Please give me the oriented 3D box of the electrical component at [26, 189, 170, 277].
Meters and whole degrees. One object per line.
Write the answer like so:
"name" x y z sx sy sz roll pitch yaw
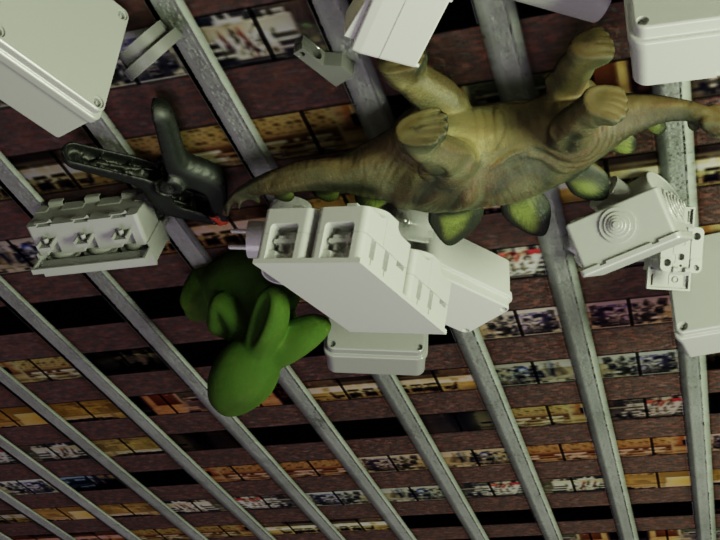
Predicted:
"electrical component" -0.260 -0.037 1.063 0.121 0.078 0.063 -6 124 14

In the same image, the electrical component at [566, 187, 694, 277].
"electrical component" 0.232 -0.033 0.926 0.100 0.048 0.100 -24 172 22

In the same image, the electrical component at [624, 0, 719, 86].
"electrical component" 0.220 -0.190 0.734 0.078 0.113 0.057 -5 150 13

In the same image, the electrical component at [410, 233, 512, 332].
"electrical component" 0.093 0.012 1.112 0.113 0.057 0.078 24 142 -29

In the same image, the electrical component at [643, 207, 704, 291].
"electrical component" 0.298 -0.020 1.018 0.042 0.081 0.064 2 -177 0

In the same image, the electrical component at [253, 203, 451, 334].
"electrical component" 0.000 0.000 0.987 0.105 0.060 0.186 0 159 28

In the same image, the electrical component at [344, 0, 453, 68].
"electrical component" 0.025 -0.198 0.788 0.061 0.061 0.096 12 147 -13

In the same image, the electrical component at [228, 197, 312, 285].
"electrical component" -0.088 -0.030 1.047 0.079 0.077 0.044 2 147 4

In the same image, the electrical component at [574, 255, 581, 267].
"electrical component" 0.233 -0.025 1.059 0.040 0.040 0.046 5 153 -2

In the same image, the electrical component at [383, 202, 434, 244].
"electrical component" 0.047 -0.046 1.044 0.046 0.040 0.040 10 147 -22

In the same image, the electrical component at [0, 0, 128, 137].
"electrical component" -0.239 -0.175 0.806 0.056 0.108 0.109 -18 141 34

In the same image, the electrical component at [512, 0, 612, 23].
"electrical component" 0.146 -0.218 0.760 0.077 0.044 0.079 12 146 -13

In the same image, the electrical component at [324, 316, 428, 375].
"electrical component" 0.019 0.069 1.191 0.113 0.078 0.057 2 150 3

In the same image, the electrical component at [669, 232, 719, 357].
"electrical component" 0.361 0.020 1.052 0.109 0.108 0.056 -13 146 23

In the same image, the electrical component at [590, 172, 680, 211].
"electrical component" 0.240 -0.060 0.993 0.079 0.044 0.077 36 124 -11
